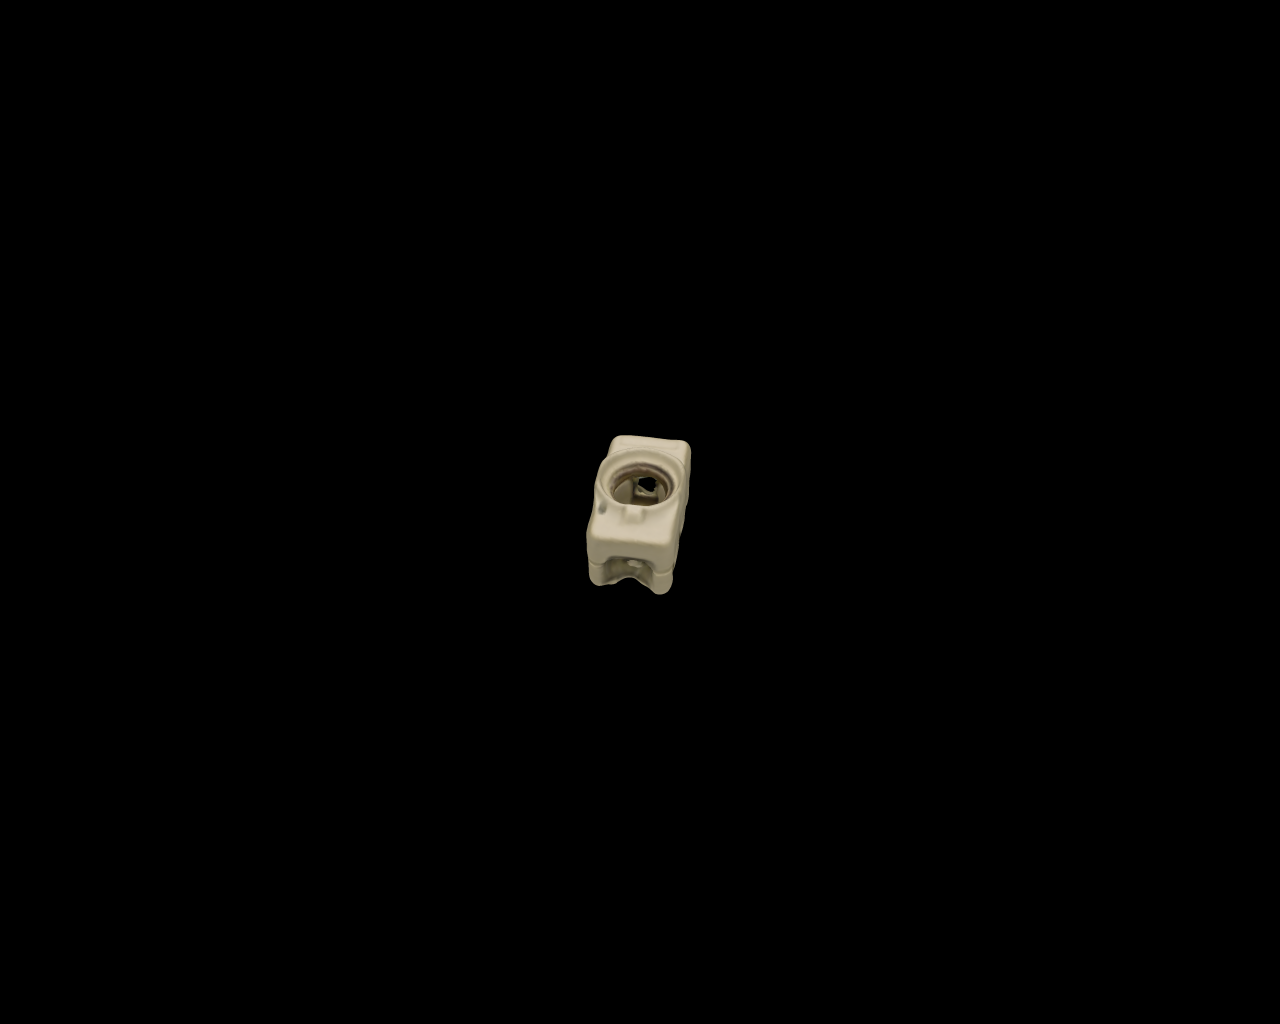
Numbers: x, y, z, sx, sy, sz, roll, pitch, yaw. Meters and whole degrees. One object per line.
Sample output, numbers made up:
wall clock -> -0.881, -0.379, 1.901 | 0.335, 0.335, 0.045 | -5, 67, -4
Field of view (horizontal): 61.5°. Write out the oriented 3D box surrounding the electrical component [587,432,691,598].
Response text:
electrical component -> 0.001, -0.003, 0.650 | 0.050, 0.090, 0.055 | 7, -43, 7
